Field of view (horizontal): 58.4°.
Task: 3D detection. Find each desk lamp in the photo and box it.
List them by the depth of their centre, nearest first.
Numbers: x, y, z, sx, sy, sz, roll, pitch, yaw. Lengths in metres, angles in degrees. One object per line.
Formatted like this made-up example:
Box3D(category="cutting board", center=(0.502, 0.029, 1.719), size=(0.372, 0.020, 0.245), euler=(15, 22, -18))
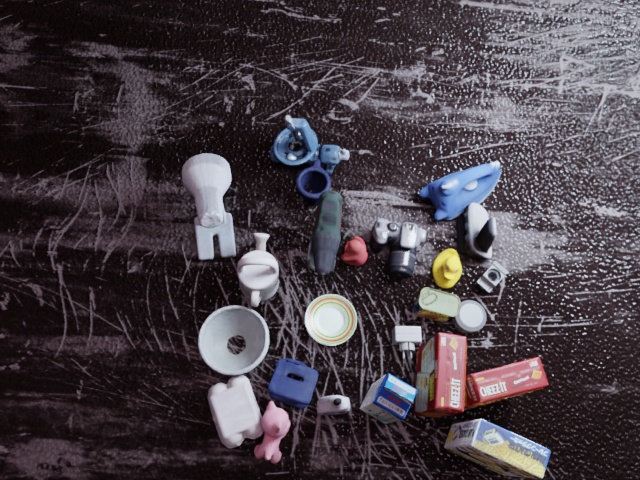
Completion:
Box3D(category="desk lamp", center=(-0.268, -0.080, 1.417), size=(0.118, 0.213, 0.203), euler=(-8, 70, -8))

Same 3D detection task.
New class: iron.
Box3D(category="iron", center=(0.404, -0.159, 1.543), size=(0.258, 0.141, 0.118), euler=(-27, 74, -14))

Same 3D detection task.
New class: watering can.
Box3D(category="watering can", center=(-0.151, 0.069, 1.382), size=(0.101, 0.194, 0.173), euler=(-16, 72, -10))

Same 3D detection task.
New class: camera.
Box3D(category="camera", center=(0.200, 0.022, 1.480), size=(0.143, 0.101, 0.137), euler=(11, 69, -1))

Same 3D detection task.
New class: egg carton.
Box3D(category="egg carton", center=(-0.195, 0.396, 1.323), size=(0.107, 0.069, 0.150), euler=(-21, 73, -12))

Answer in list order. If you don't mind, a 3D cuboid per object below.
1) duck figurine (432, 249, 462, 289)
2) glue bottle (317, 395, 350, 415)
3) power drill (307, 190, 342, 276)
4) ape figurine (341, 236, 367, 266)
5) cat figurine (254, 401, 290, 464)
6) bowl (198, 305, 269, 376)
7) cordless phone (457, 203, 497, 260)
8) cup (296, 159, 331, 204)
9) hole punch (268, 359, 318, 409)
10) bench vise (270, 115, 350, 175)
Box3D(category="duck figurine", center=(0.337, 0.066, 1.483), size=(0.077, 0.086, 0.104), euler=(16, 69, 1))
Box3D(category="glue bottle", center=(0.035, 0.372, 1.296), size=(0.078, 0.173, 0.037), euler=(-1, 70, -5))
Box3D(category="power drill", center=(0.013, 0.005, 1.412), size=(0.075, 0.208, 0.229), euler=(7, 69, -2))
Box3D(category="ape figurine", center=(0.089, 0.026, 1.473), size=(0.078, 0.092, 0.076), euler=(-35, 76, -16))
Box3D(category="cat figurine", center=(-0.105, 0.435, 1.291), size=(0.067, 0.118, 0.128), euler=(14, 69, 1))
Box3D(category="bowl", center=(-0.205, 0.246, 1.375), size=(0.167, 0.075, 0.167), euler=(2, 70, -4))
Box3D(category="cordless phone", center=(0.422, -0.039, 1.476), size=(0.094, 0.185, 0.147), euler=(0, 70, -4))
Box3D(category="cup", center=(-0.018, -0.147, 1.527), size=(0.091, 0.095, 0.118), euler=(9, 69, -1))
Box3D(category="hole punch", center=(-0.064, 0.333, 1.346), size=(0.108, 0.091, 0.101), euler=(18, 69, 2))
Box3D(category="bench vise", center=(-0.027, -0.262, 1.502), size=(0.207, 0.220, 0.121), euler=(-7, 70, -7))
